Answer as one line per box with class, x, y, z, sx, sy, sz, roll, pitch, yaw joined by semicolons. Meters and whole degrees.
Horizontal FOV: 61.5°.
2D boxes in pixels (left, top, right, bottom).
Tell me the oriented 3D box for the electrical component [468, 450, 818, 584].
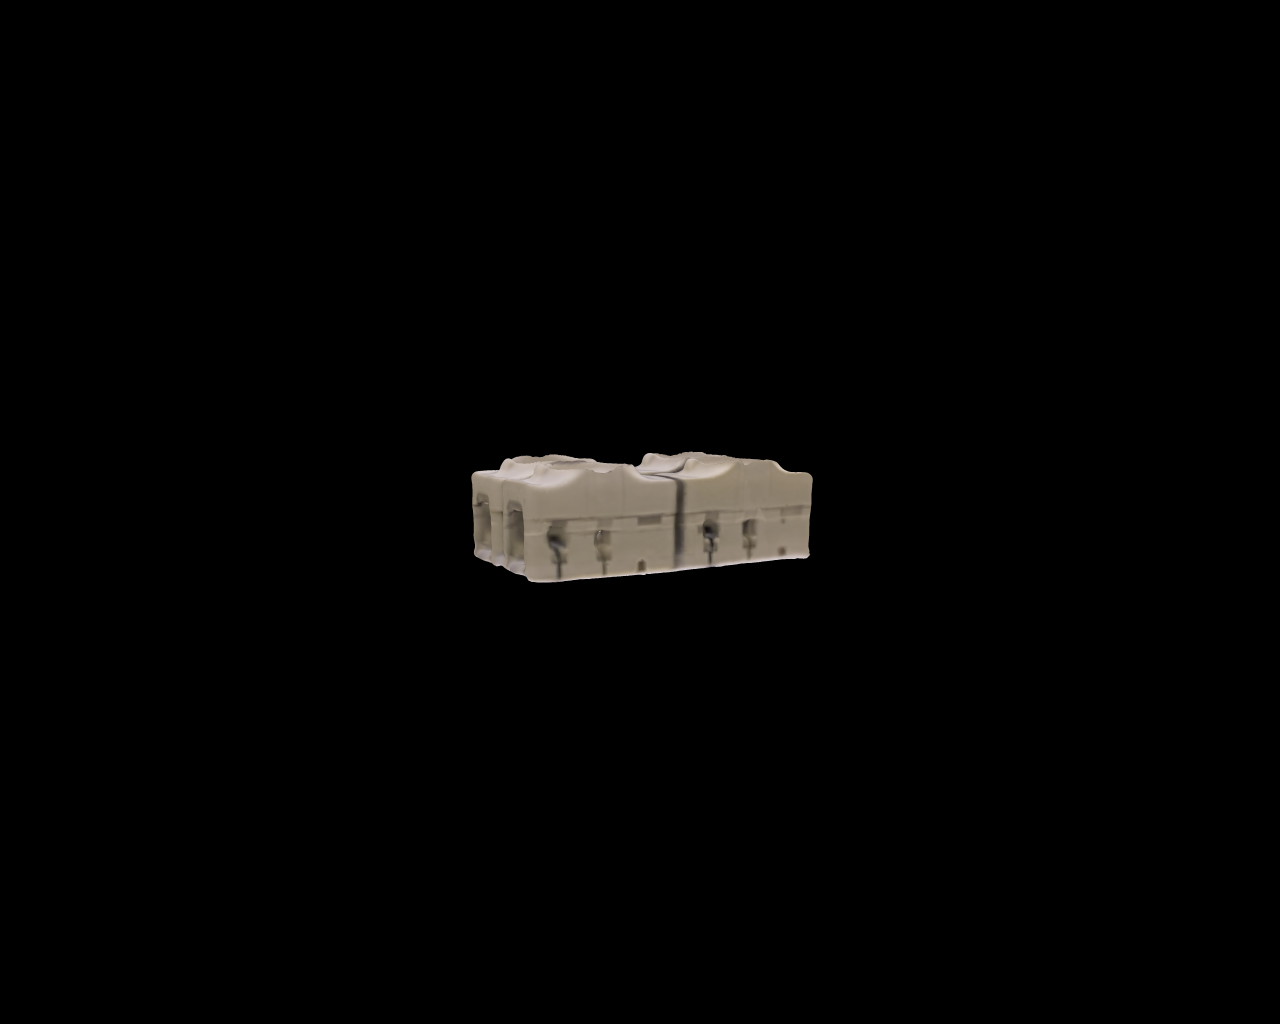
electrical component;0.001;-0.003;0.650;0.186;0.060;0.105;-3;8;-26
